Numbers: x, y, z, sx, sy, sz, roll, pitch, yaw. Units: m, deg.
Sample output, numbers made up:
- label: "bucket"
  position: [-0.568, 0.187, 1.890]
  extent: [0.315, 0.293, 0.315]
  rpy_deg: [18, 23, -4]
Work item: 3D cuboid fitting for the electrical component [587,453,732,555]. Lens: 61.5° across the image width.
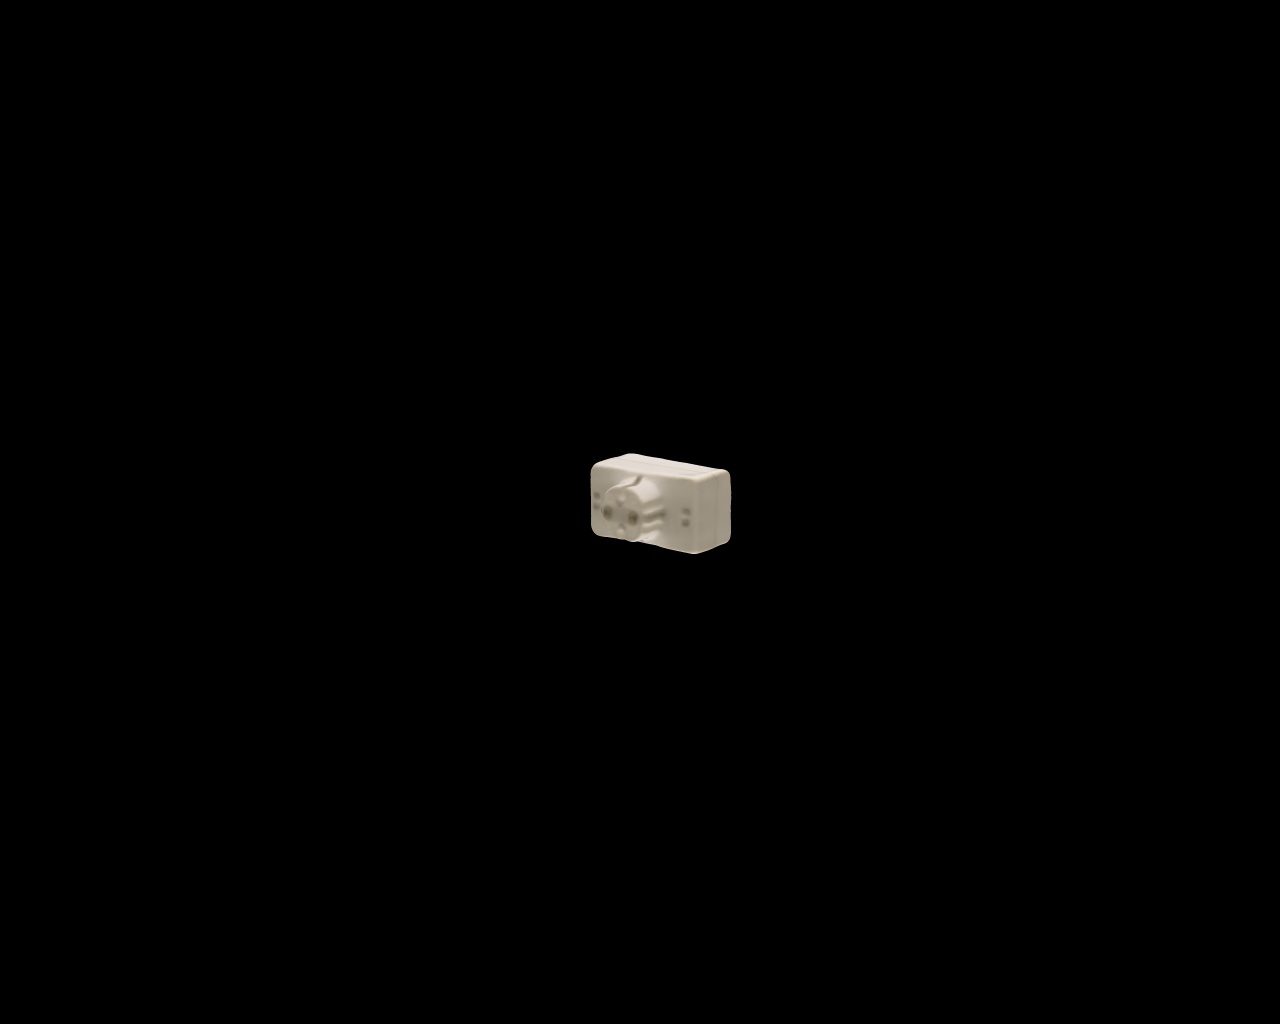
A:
- label: "electrical component"
  position: [0.001, -0.003, 0.650]
  extent: [0.083, 0.047, 0.076]
  rpy_deg: [11, 18, 37]
